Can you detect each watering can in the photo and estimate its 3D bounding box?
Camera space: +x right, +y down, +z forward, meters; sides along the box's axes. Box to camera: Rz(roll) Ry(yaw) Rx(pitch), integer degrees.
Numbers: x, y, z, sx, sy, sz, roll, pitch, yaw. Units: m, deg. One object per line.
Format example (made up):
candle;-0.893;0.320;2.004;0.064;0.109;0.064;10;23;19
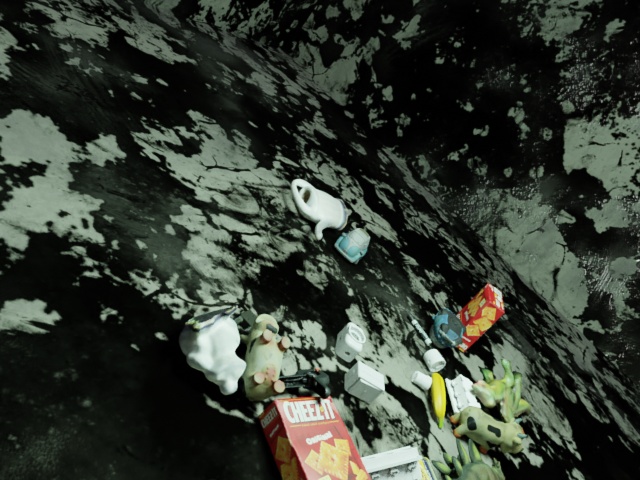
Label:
watering can;0.006;-0.092;1.819;0.223;0.102;0.355;21;30;-36

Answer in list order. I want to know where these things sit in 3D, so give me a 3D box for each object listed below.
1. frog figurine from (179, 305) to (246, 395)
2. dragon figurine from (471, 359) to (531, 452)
frog figurine;-0.209;0.228;1.039;0.122;0.159;0.138;-12;5;16
dragon figurine;0.583;0.530;1.594;0.121;0.249;0.405;-25;-58;33
